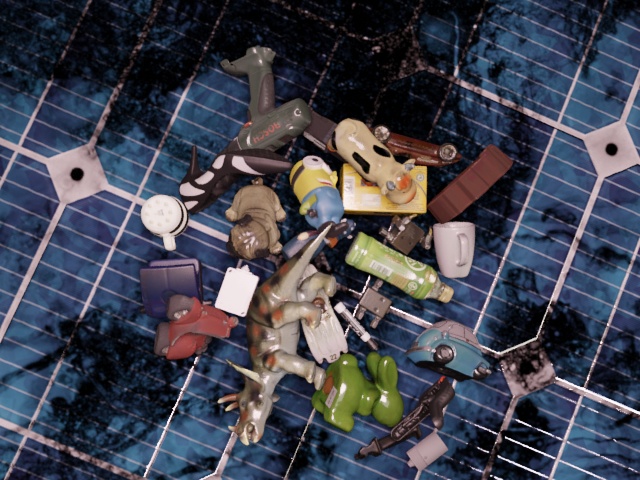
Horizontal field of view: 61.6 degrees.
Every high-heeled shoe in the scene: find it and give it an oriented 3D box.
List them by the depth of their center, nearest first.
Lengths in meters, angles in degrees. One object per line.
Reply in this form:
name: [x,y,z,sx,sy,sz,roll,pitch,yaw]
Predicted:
high-heeled shoe: [-0.165,-0.100,1.017,0.249,0.086,0.145,12,112,25]

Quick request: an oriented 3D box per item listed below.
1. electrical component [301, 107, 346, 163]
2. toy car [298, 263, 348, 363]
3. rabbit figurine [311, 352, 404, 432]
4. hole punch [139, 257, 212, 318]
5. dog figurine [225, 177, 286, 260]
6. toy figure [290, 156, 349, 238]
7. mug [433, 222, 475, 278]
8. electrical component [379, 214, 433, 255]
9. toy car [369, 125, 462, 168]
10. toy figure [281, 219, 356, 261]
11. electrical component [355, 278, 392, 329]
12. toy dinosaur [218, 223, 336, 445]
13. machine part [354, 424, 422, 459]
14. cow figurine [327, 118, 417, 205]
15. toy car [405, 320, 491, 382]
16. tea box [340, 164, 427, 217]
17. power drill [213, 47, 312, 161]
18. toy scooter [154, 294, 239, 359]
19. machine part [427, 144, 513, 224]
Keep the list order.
electrical component: [0.015,-0.208,1.080,0.119,0.075,0.047,33,86,3]
toy car: [-0.008,0.146,1.064,0.073,0.056,0.201,-21,87,-5]
rabbit figurine: [0.091,0.296,1.049,0.170,0.121,0.159,25,78,-19]
hole punch: [-0.286,0.094,1.039,0.142,0.092,0.115,-5,90,-7]
dog figurine: [-0.123,-0.045,1.004,0.121,0.190,0.172,-12,86,-4]
toy figure: [-0.007,-0.083,1.038,0.089,0.082,0.180,-28,59,17]
mug: [0.273,0.023,1.068,0.081,0.110,0.107,-6,102,-9]
electrical component: [0.177,-0.012,1.075,0.102,0.045,0.078,40,92,-30]
toy car: [0.183,-0.182,1.081,0.202,0.089,0.053,16,85,-4]
toy figure: [-0.002,-0.003,1.069,0.154,0.064,0.058,-30,73,-12]
electrical component: [0.113,0.127,1.090,0.063,0.021,0.094,30,85,-1]
toy dinosaur: [-0.080,0.160,0.998,0.192,0.131,0.404,8,90,15]
machine part: [0.136,0.395,1.053,0.139,0.084,0.039,-18,58,-16]
cow figurine: [0.103,-0.144,0.987,0.085,0.127,0.195,-44,89,-2]
toy car: [0.258,0.211,1.055,0.162,0.109,0.103,21,68,-10]
tea box: [0.126,-0.100,1.082,0.170,0.068,0.098,3,86,-4]
power drill: [-0.137,-0.258,1.056,0.232,0.086,0.207,-17,74,24]
toy scooter: [-0.233,0.169,1.015,0.135,0.183,0.075,11,47,-23]
machine part: [0.286,-0.106,1.041,0.179,0.179,0.056,-43,86,-5]
